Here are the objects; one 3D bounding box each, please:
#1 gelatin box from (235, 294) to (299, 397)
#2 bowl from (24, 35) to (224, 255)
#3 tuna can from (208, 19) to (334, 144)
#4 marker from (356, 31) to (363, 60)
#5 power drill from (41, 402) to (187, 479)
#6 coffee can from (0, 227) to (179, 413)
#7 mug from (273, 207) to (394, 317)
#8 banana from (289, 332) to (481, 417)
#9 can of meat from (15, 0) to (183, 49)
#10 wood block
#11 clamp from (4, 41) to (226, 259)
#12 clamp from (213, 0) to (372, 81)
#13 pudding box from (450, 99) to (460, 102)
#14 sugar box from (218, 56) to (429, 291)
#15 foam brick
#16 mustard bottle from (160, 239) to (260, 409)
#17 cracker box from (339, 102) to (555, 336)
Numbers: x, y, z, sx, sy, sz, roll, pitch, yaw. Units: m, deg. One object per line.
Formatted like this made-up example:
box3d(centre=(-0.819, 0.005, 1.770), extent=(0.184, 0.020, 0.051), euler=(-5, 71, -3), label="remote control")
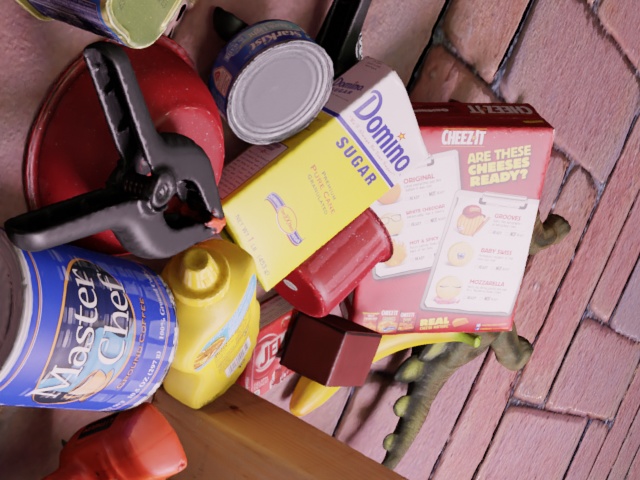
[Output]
box3d(centre=(-0.041, 0.091, 0.938), extent=(0.089, 0.030, 0.073), euler=(-29, 134, -46), label="gelatin box")
box3d(centre=(-0.113, -0.052, 0.703), extent=(0.161, 0.055, 0.162), euler=(-35, 138, -40), label="bowl")
box3d(centre=(-0.035, -0.112, 0.754), extent=(0.086, 0.034, 0.086), euler=(-23, 141, -20), label="tuna can")
box3d(centre=(0.026, -0.153, 0.883), extent=(0.020, 0.020, 0.121), euler=(-40, 141, -36), label="marker")
box3d(centre=(-0.170, 0.171, 0.651), extent=(0.187, 0.185, 0.057), euler=(-32, 95, -47), label="power drill")
box3d(centre=(-0.167, 0.050, 0.644), extent=(0.140, 0.103, 0.103), euler=(20, 93, -59), label="coffee can")
box3d(centre=(-0.006, 0.001, 0.887), extent=(0.081, 0.093, 0.117), euler=(-45, 113, -22), label="mug")
box3d(centre=(0.054, 0.109, 1.041), extent=(0.197, 0.070, 0.037), euler=(-22, 123, -6), label="banana")
box3d(centre=(-0.114, -0.163, 0.594), extent=(0.102, 0.084, 0.057), euler=(-61, 149, -8), label="can of meat")
box3d(centre=(-0.038, 0.193, 0.842), extent=(0.090, 0.206, 0.090), euler=(0, 111, -57), label="wood block")
box3d(centre=(-0.113, -0.026, 0.628), extent=(0.120, 0.039, 0.171), euler=(-57, 148, -9), label="clamp")
box3d(centre=(0.005, -0.137, 0.833), extent=(0.164, 0.036, 0.210), euler=(-39, 143, -19), label="clamp")
box3d(centre=(0.154, -0.074, 1.067), extent=(0.039, 0.090, 0.113), euler=(16, 96, -62), label="pudding box")
box3d(centre=(-0.001, -0.052, 0.816), extent=(0.176, 0.048, 0.093), euler=(-39, 131, -14), label="sugar box")
box3d(centre=(0.010, 0.096, 0.940), extent=(0.078, 0.053, 0.051), euler=(14, 97, -62), label="foam brick")
box3d(centre=(-0.082, 0.052, 0.764), extent=(0.096, 0.058, 0.192), euler=(-55, 168, -21), label="mustard bottle")
box3d(centre=(0.109, -0.018, 0.980), extent=(0.164, 0.072, 0.214), euler=(-1, 119, -12), label="cracker box")
